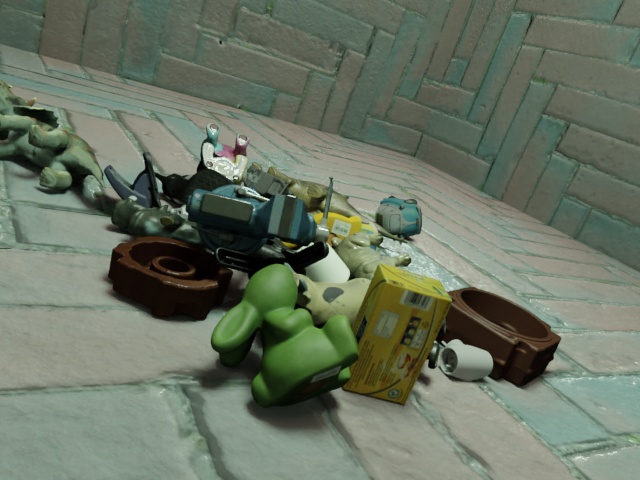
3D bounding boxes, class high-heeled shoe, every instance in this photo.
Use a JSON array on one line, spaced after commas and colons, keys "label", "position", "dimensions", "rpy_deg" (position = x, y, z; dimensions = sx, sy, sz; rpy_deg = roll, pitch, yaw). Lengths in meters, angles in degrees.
[{"label": "high-heeled shoe", "position": [-0.244, -0.096, 1.142], "dimensions": [0.249, 0.086, 0.145], "rpy_deg": [18, -8, 22]}]

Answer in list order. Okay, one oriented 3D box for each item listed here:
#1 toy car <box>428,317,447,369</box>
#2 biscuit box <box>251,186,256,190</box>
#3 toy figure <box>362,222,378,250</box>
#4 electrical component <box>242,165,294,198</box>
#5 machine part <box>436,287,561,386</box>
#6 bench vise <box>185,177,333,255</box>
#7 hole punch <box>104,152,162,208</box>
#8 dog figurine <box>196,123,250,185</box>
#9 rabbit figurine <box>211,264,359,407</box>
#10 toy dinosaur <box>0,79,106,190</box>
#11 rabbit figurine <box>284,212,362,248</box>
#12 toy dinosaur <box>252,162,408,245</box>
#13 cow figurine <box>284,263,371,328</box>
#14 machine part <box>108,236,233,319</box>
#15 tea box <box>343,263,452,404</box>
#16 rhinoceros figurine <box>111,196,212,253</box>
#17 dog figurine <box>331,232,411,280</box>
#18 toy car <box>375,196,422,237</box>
[{"label": "toy car", "position": [0.157, 0.163, 0.882], "dimensions": [0.089, 0.053, 0.202], "rpy_deg": [7, 15, 15]}, {"label": "biscuit box", "position": [-0.175, -0.065, 1.159], "dimensions": [0.063, 0.059, 0.203], "rpy_deg": [-16, 16, 9]}, {"label": "toy figure", "position": [0.090, 0.003, 1.248], "dimensions": [0.089, 0.082, 0.180], "rpy_deg": [23, 20, 5]}, {"label": "electrical component", "position": [-0.122, -0.109, 1.308], "dimensions": [0.115, 0.058, 0.134], "rpy_deg": [28, -17, 20]}, {"label": "machine part", "position": [0.325, 0.168, 0.997], "dimensions": [0.202, 0.087, 0.201], "rpy_deg": [31, 21, 36]}, {"label": "bench vise", "position": [-0.102, -0.025, 0.872], "dimensions": [0.224, 0.129, 0.240], "rpy_deg": [1, -11, -11]}, {"label": "hole punch", "position": [-0.355, -0.103, 1.030], "dimensions": [0.092, 0.115, 0.142], "rpy_deg": [-17, 16, -19]}, {"label": "dog figurine", "position": [-0.244, -0.161, 1.286], "dimensions": [0.108, 0.219, 0.191], "rpy_deg": [12, 62, -16]}, {"label": "rabbit figurine", "position": [-0.053, 0.115, 0.673], "dimensions": [0.159, 0.121, 0.170], "rpy_deg": [-21, 60, -12]}, {"label": "toy dinosaur", "position": [-0.540, -0.185, 1.085], "dimensions": [0.405, 0.131, 0.192], "rpy_deg": [30, 20, 11]}, {"label": "rabbit figurine", "position": [-0.002, -0.004, 1.162], "dimensions": [0.162, 0.121, 0.173], "rpy_deg": [8, 5, -5]}, {"label": "toy dinosaur", "position": [0.009, -0.097, 1.425], "dimensions": [0.472, 0.105, 0.198], "rpy_deg": [32, 17, 20]}, {"label": "cow figurine", "position": [0.007, 0.096, 0.789], "dimensions": [0.195, 0.127, 0.086], "rpy_deg": [-5, 24, -24]}, {"label": "machine part", "position": [-0.221, 0.052, 0.802], "dimensions": [0.179, 0.056, 0.179], "rpy_deg": [18, 16, -5]}, {"label": "tea box", "position": [0.098, 0.128, 0.732], "dimensions": [0.098, 0.169, 0.068], "rpy_deg": [18, 19, -10]}, {"label": "rhinoceros figurine", "position": [-0.270, -0.025, 0.949], "dimensions": [0.190, 0.073, 0.112], "rpy_deg": [15, 19, -15]}, {"label": "dog figurine", "position": [0.074, 0.065, 0.980], "dimensions": [0.172, 0.121, 0.190], "rpy_deg": [20, 20, 13]}, {"label": "toy car", "position": [0.216, -0.069, 1.567], "dimensions": [0.103, 0.109, 0.162], "rpy_deg": [-16, 27, -33]}]
